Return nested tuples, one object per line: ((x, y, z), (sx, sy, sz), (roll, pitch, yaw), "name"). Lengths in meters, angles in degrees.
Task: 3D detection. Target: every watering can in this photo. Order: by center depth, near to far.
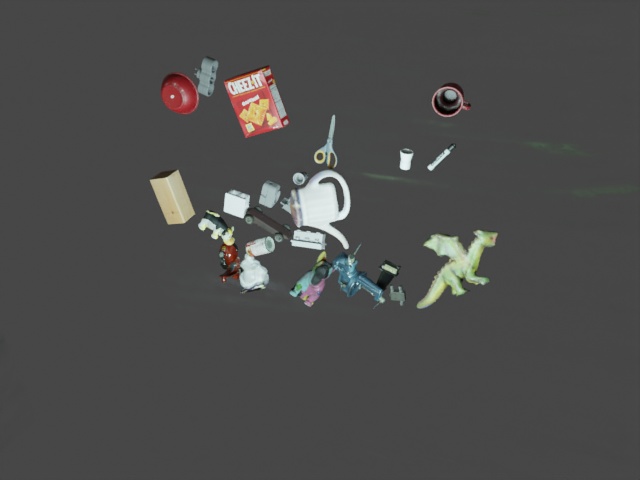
((0.006, -0.096, 1.913), (0.224, 0.106, 0.340), (-10, 120, -5), "watering can")

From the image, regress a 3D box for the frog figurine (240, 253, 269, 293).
((-0.289, 0.137, 2.202), (0.136, 0.123, 0.161), (-25, 71, 40), "frog figurine")

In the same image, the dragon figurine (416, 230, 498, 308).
((0.469, 0.086, 1.870), (0.405, 0.123, 0.243), (-29, 87, 30), "dragon figurine")
